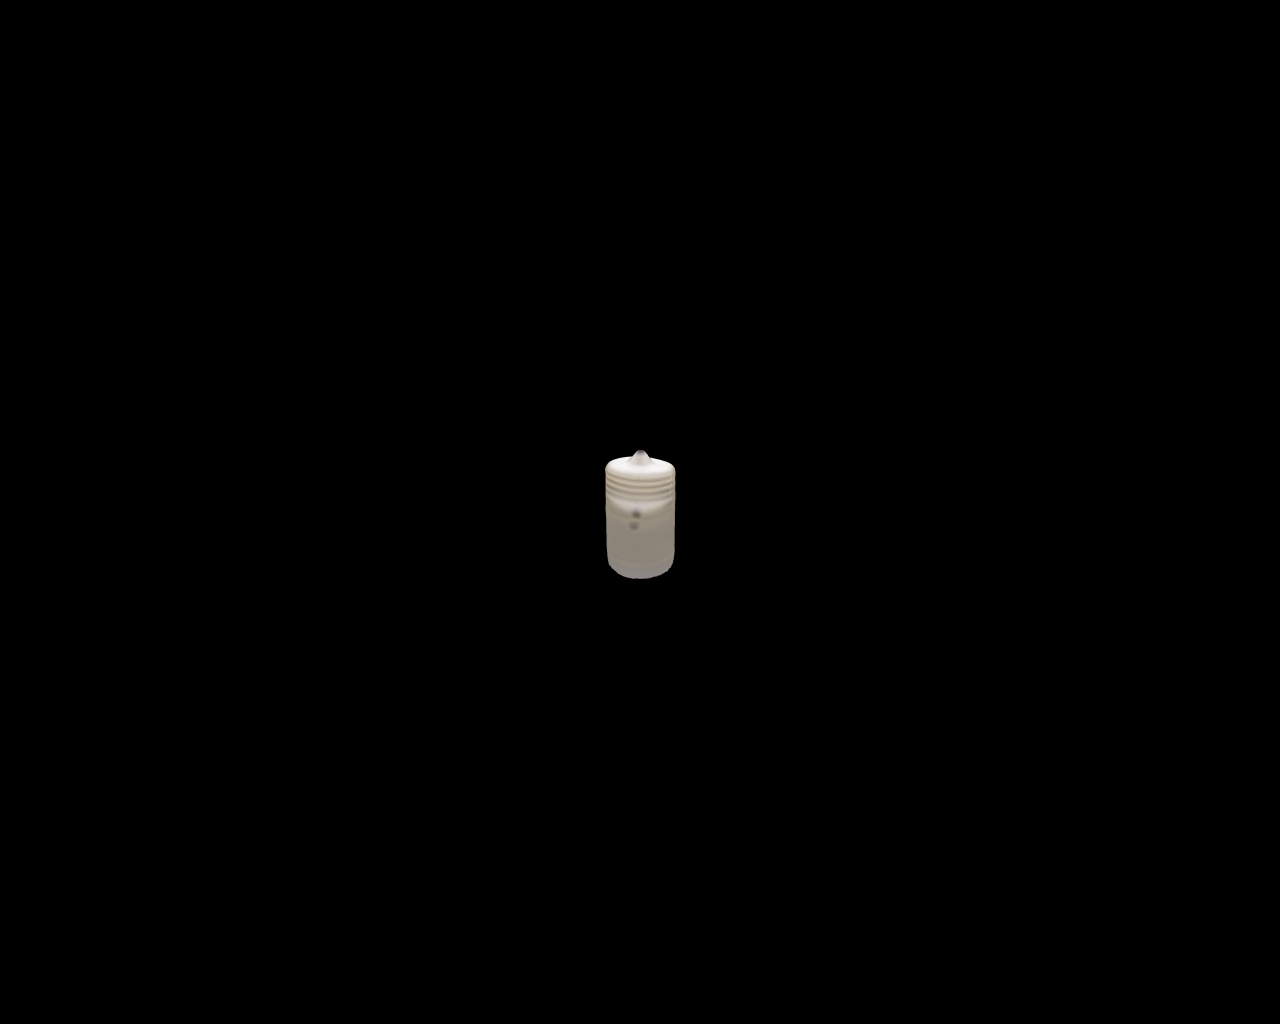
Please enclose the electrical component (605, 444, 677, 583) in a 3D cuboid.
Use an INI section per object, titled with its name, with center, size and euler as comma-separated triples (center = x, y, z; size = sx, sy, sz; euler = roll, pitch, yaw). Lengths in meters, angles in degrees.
[electrical component]
center = 0.001, -0.003, 0.650
size = 0.043, 0.080, 0.043
euler = 0, 29, 0
